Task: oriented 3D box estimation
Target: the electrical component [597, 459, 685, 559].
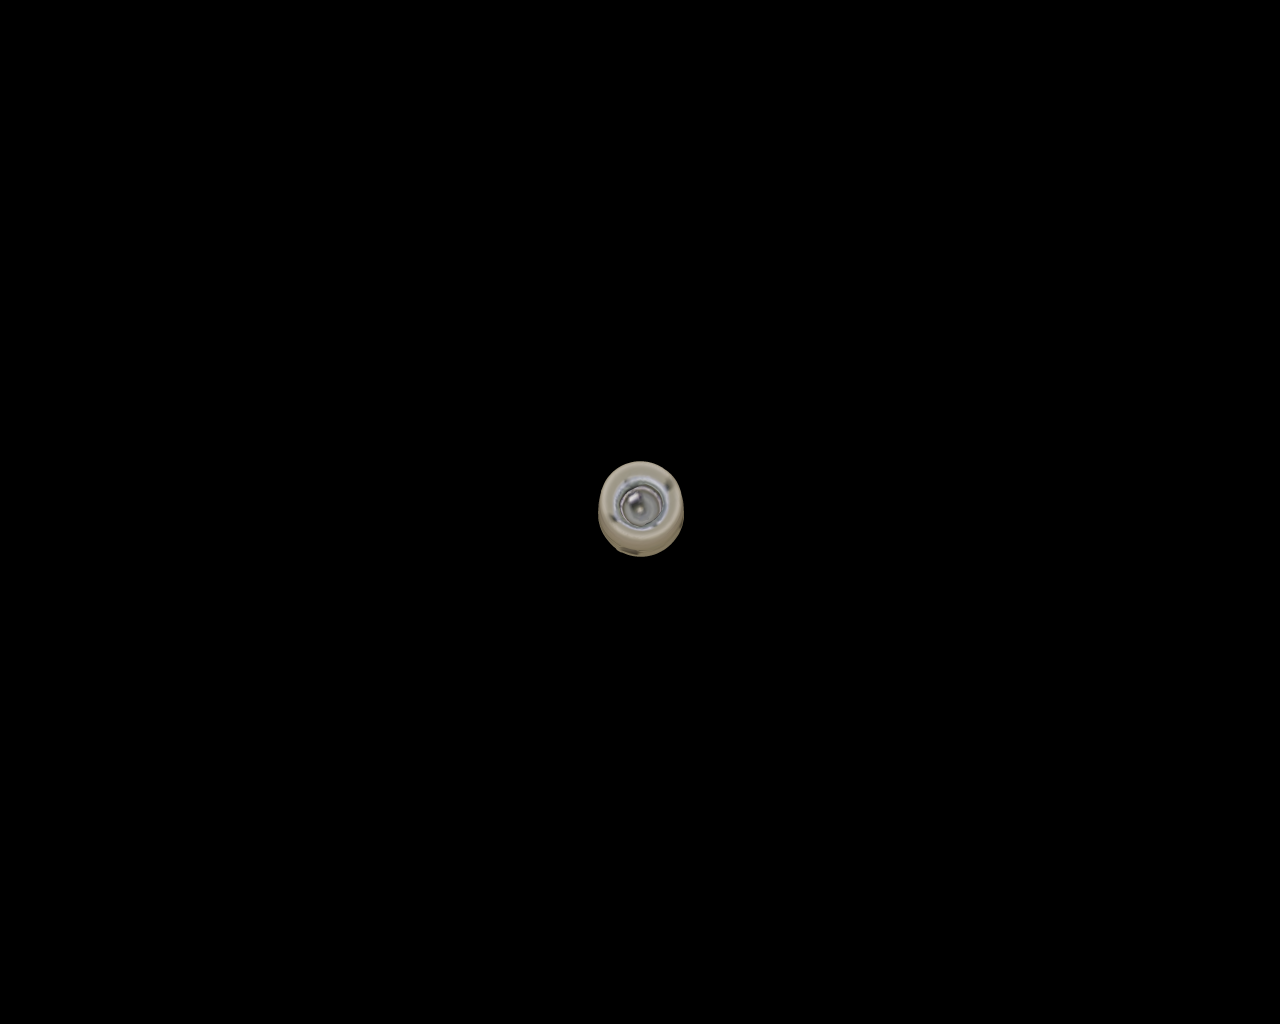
[{"bbox_3d":[0.001,-0.003,0.650,0.055,0.055,0.047,0,-12,0],"label":"electrical component"}]
